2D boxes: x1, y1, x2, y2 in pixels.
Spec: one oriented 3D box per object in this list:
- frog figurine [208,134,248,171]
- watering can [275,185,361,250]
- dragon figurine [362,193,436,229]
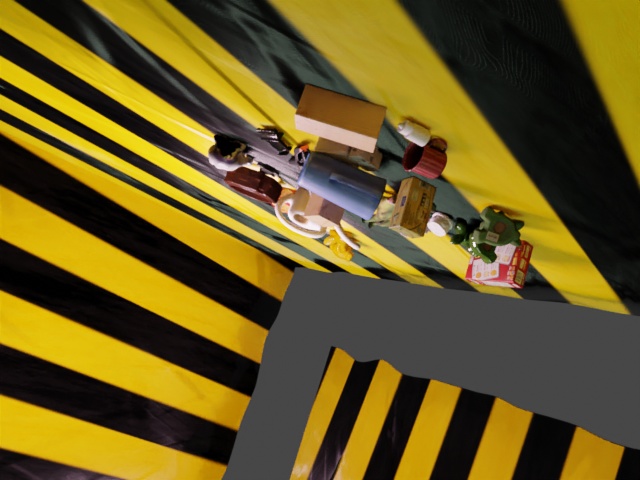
[{"bbox_3d":[-0.327,-0.287,1.832,0.137,0.125,0.156,1,157,-8],"label":"frog figurine"},{"bbox_3d":[0.006,-0.097,1.932,0.347,0.229,0.102,20,148,-7],"label":"watering can"},{"bbox_3d":[0.287,-0.099,1.818,0.243,0.123,0.407,4,172,24],"label":"dragon figurine"}]
